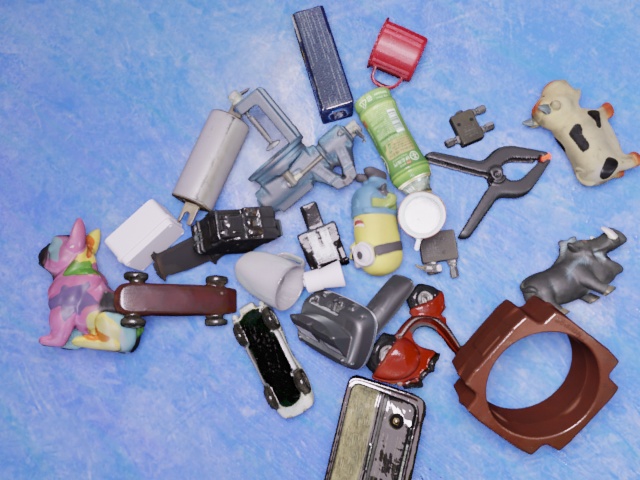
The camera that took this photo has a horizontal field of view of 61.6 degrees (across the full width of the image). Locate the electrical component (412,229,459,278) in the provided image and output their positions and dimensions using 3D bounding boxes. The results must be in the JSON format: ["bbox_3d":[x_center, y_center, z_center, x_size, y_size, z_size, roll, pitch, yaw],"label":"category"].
[{"bbox_3d":[0.196,0.014,0.912,0.078,0.045,0.102,-2,80,5],"label":"electrical component"}]

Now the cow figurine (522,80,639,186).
[{"bbox_3d":[0.432,-0.181,0.907,0.127,0.085,0.195,-21,80,-14],"label":"cow figurine"}]

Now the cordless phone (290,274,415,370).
[{"bbox_3d":[0.056,0.109,0.883,0.147,0.088,0.184,19,55,46],"label":"cordless phone"}]

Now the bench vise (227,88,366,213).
[{"bbox_3d":[-0.052,-0.168,0.909,0.223,0.129,0.240,-37,103,19],"label":"bench vise"}]

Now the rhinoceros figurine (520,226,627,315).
[{"bbox_3d":[0.421,0.053,0.882,0.190,0.073,0.112,-34,69,0],"label":"rhinoceros figurine"}]

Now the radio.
[{"bbox_3d":[0.083,0.341,0.848,0.131,0.073,0.229,13,82,7],"label":"radio"}]

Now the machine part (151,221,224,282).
[{"bbox_3d":[-0.227,0.018,0.942,0.139,0.039,0.084,-29,88,-12],"label":"machine part"}]

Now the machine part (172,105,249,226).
[{"bbox_3d":[-0.192,-0.139,0.948,0.079,0.079,0.243,21,81,7],"label":"machine part"}]

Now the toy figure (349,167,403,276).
[{"bbox_3d":[0.096,-0.029,0.910,0.089,0.082,0.180,2,77,2],"label":"toy figure"}]

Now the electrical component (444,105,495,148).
[{"bbox_3d":[0.260,-0.201,0.957,0.094,0.021,0.063,-24,79,1],"label":"electrical component"}]

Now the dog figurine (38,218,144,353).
[{"bbox_3d":[-0.387,0.077,0.913,0.192,0.108,0.219,2,78,5],"label":"dog figurine"}]

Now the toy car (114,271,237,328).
[{"bbox_3d":[-0.238,0.101,0.896,0.202,0.053,0.089,4,73,-29],"label":"toy car"}]

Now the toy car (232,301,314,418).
[{"bbox_3d":[-0.079,0.196,0.896,0.073,0.056,0.202,-30,78,5],"label":"toy car"}]

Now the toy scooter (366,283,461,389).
[{"bbox_3d":[0.169,0.173,0.874,0.135,0.075,0.184,37,80,8],"label":"toy scooter"}]

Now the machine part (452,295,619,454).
[{"bbox_3d":[0.320,0.202,0.814,0.201,0.087,0.201,36,99,-9],"label":"machine part"}]

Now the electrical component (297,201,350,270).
[{"bbox_3d":[-0.002,-0.003,0.927,0.075,0.047,0.119,-24,79,-1],"label":"electrical component"}]

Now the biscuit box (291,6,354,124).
[{"bbox_3d":[0.005,-0.316,0.976,0.063,0.059,0.202,-16,79,0],"label":"biscuit box"}]

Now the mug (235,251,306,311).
[{"bbox_3d":[-0.083,0.053,0.907,0.107,0.080,0.109,21,50,27],"label":"mug"}]

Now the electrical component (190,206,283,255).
[{"bbox_3d":[-0.133,-0.014,0.894,0.134,0.115,0.058,-4,80,-32],"label":"electrical component"}]
